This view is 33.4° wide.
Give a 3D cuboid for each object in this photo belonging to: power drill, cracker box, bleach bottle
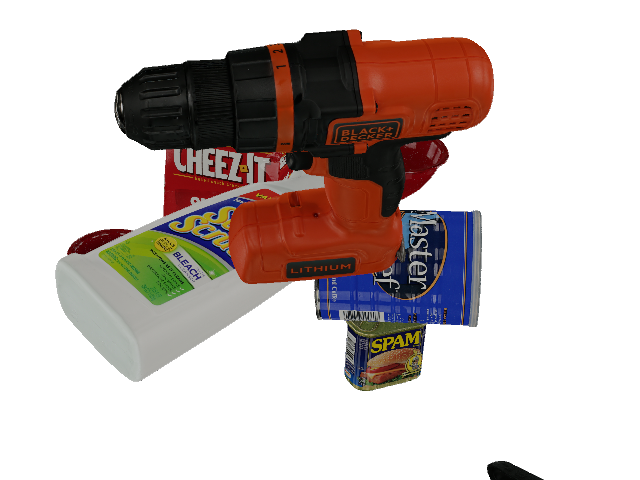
[{"bbox_3d":[-0.012,-0.039,0.577,0.184,0.057,0.188,-4,-25,-7],"label":"power drill"},{"bbox_3d":[-0.128,-0.044,1.454,0.164,0.214,0.072,11,24,12],"label":"cracker box"},{"bbox_3d":[-0.065,0.002,0.800,0.250,0.068,0.103,-32,59,-32],"label":"bleach bottle"}]

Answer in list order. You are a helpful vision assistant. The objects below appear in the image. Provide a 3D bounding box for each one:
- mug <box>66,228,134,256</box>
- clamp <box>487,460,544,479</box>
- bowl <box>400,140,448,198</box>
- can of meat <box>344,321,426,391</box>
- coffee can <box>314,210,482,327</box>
[{"bbox_3d":[-0.240,0.040,1.199,0.117,0.081,0.093,24,38,34],"label":"mug"},{"bbox_3d":[0.215,0.241,0.835,0.210,0.036,0.164,0,33,25],"label":"clamp"},{"bbox_3d":[0.060,-0.087,1.203,0.162,0.055,0.162,6,27,-3],"label":"bowl"},{"bbox_3d":[0.080,0.132,1.319,0.102,0.084,0.057,-9,29,-24],"label":"can of meat"},{"bbox_3d":[0.070,0.023,0.946,0.140,0.103,0.102,2,0,6],"label":"coffee can"}]
